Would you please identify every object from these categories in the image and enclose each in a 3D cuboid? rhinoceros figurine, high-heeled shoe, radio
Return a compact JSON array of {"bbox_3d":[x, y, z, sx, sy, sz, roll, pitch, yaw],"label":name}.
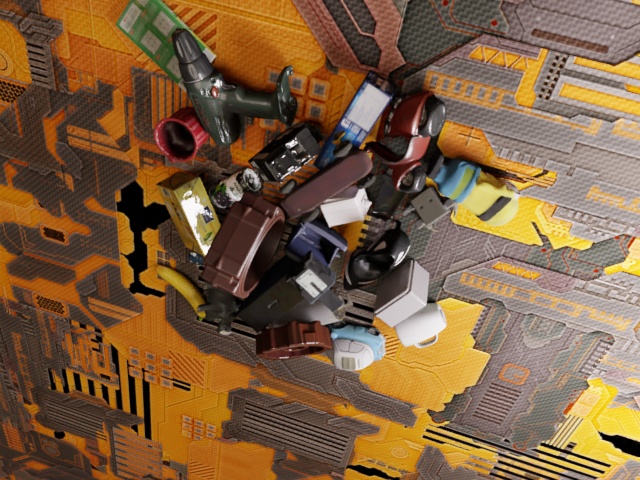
[{"bbox_3d":[-0.244,0.155,1.343,0.112,0.073,0.190,11,125,-3],"label":"rhinoceros figurine"},{"bbox_3d":[0.107,0.061,1.113,0.086,0.145,0.248,31,126,-3],"label":"high-heeled shoe"},{"bbox_3d":[-0.082,0.100,1.210,0.073,0.131,0.229,42,125,-14],"label":"radio"}]

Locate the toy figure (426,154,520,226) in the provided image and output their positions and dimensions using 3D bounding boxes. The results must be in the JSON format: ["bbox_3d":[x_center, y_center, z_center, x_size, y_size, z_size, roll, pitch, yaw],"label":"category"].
[{"bbox_3d":[0.281,-0.094,0.991,0.180,0.082,0.089,24,124,-2],"label":"toy figure"}]

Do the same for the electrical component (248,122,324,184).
[{"bbox_3d":[-0.059,-0.167,1.015,0.134,0.115,0.058,-40,113,-10],"label":"electrical component"}]

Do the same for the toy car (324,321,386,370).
[{"bbox_3d":[0.074,0.265,1.294,0.162,0.103,0.109,8,127,15],"label":"toy car"}]

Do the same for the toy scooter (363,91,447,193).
[{"bbox_3d":[0.144,-0.185,0.971,0.135,0.075,0.183,27,114,33],"label":"toy scooter"}]

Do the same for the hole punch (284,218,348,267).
[{"bbox_3d":[-0.002,-0.003,1.123,0.142,0.116,0.092,30,120,-8],"label":"hole punch"}]

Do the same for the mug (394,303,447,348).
[{"bbox_3d":[0.232,0.194,1.208,0.107,0.081,0.109,-24,109,20],"label":"mug"}]

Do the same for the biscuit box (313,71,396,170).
[{"bbox_3d":[0.061,-0.207,0.994,0.059,0.063,0.202,31,128,-6],"label":"biscuit box"}]

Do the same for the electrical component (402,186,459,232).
[{"bbox_3d":[0.222,-0.061,1.058,0.102,0.045,0.078,-45,74,33],"label":"electrical component"}]

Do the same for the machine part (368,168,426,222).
[{"bbox_3d":[0.148,-0.094,1.061,0.084,0.039,0.138,24,126,-6],"label":"machine part"}]

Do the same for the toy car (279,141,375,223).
[{"bbox_3d":[0.011,-0.107,1.009,0.202,0.053,0.089,-31,109,30],"label":"toy car"}]

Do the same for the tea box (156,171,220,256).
[{"bbox_3d":[-0.281,-0.058,1.181,0.098,0.068,0.169,21,139,47],"label":"tea box"}]

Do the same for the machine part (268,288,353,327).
[{"bbox_3d":[-0.029,0.173,1.277,0.243,0.079,0.079,-19,116,27],"label":"machine part"}]

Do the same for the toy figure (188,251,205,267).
[{"bbox_3d":[-0.238,0.051,1.273,0.155,0.058,0.064,16,122,12],"label":"toy figure"}]

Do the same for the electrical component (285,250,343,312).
[{"bbox_3d":[-0.003,0.088,1.075,0.119,0.048,0.075,40,107,-13],"label":"electrical component"}]

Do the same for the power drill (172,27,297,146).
[{"bbox_3d":[-0.153,-0.279,0.991,0.207,0.086,0.231,0,132,10],"label":"power drill"}]

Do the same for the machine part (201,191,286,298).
[{"bbox_3d":[-0.150,0.015,1.107,0.087,0.201,0.201,26,172,9],"label":"machine part"}]

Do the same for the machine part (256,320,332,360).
[{"bbox_3d":[-0.061,0.234,1.240,0.179,0.056,0.179,-7,158,-3],"label":"machine part"}]
